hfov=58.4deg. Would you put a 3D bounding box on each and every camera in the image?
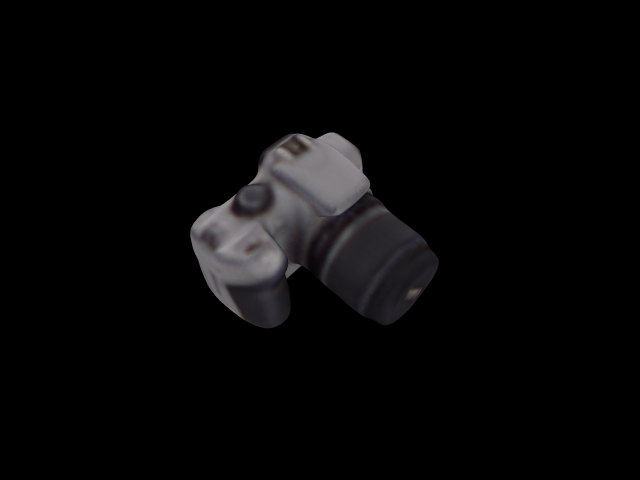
[{"bbox_3d":[0.004,0.001,0.400,0.136,0.101,0.143,39,66,22],"label":"camera"}]
